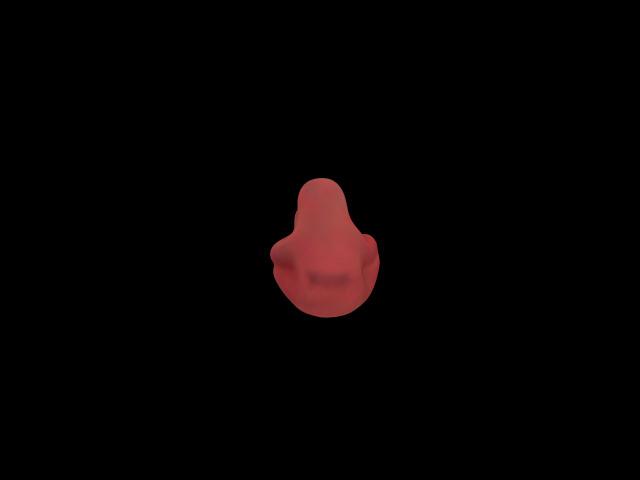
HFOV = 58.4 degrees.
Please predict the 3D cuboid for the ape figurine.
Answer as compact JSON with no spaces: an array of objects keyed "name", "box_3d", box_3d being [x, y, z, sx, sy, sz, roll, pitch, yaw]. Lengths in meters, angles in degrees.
[{"name":"ape figurine","box_3d":[0.004,0.001,0.400,0.077,0.092,0.076,1,20,4]}]
